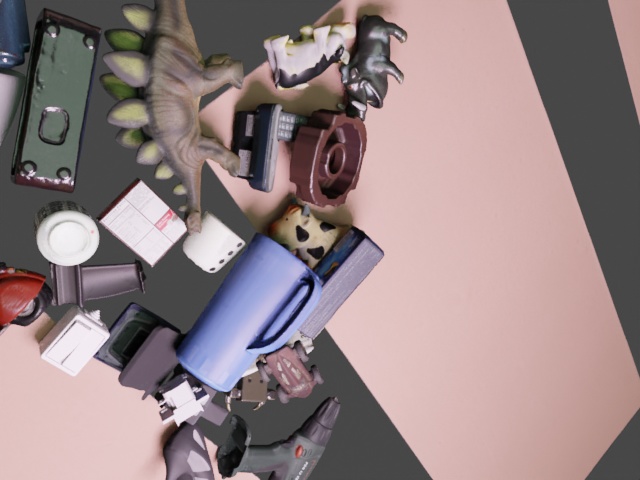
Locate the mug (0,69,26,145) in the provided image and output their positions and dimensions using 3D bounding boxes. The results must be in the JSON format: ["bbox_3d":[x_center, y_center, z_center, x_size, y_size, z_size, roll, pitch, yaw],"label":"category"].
[{"bbox_3d":[-0.448,-0.174,0.692,0.109,0.081,0.107,7,107,-32],"label":"mug"}]

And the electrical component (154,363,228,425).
[{"bbox_3d":[-0.217,0.277,0.938,0.119,0.048,0.075,37,82,-31],"label":"electrical component"}]

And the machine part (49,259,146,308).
[{"bbox_3d":[-0.340,0.059,0.828,0.139,0.039,0.084,-2,97,-28],"label":"machine part"}]

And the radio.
[{"bbox_3d":[-0.353,-0.178,0.712,0.073,0.131,0.229,8,97,-32],"label":"radio"}]

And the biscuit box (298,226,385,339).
[{"bbox_3d":[0.023,0.073,0.942,0.202,0.059,0.062,-49,123,3],"label":"biscuit box"}]

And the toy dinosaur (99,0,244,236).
[{"bbox_3d":[-0.217,-0.239,0.795,0.198,0.105,0.470,-5,99,-25],"label":"toy dinosaur"}]

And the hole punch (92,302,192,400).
[{"bbox_3d":[-0.285,0.174,0.866,0.142,0.092,0.115,-57,153,-13],"label":"hole punch"}]

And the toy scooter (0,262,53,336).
[{"bbox_3d":[-0.477,0.094,0.739,0.184,0.075,0.135,-46,118,-8],"label":"toy scooter"}]

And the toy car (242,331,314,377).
[{"bbox_3d":[-0.107,0.195,0.965,0.202,0.056,0.073,-12,81,-28],"label":"toy car"}]

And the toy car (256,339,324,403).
[{"bbox_3d":[-0.049,0.238,0.951,0.089,0.053,0.202,-24,148,-4],"label":"toy car"}]

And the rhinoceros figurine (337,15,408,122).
[{"bbox_3d":[0.090,-0.305,0.968,0.112,0.073,0.190,8,97,-32],"label":"rhinoceros figurine"}]

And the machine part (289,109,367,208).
[{"bbox_3d":[0.015,-0.141,0.935,0.179,0.056,0.179,-35,135,-46],"label":"machine part"}]

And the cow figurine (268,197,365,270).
[{"bbox_3d":[-0.002,-0.003,0.978,0.195,0.086,0.127,7,103,-28],"label":"cow figurine"}]

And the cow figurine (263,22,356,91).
[{"bbox_3d":[-0.008,-0.314,0.914,0.167,0.068,0.098,-22,116,-20],"label":"cow figurine"}]

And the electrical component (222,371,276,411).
[{"bbox_3d":[-0.133,0.274,0.991,0.102,0.045,0.078,7,69,-33],"label":"electrical component"}]

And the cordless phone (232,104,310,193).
[{"bbox_3d":[-0.055,-0.153,0.925,0.184,0.089,0.146,-1,102,-47],"label":"cordless phone"}]

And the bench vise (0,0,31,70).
[{"bbox_3d":[-0.452,-0.321,0.636,0.240,0.129,0.223,-8,103,-33],"label":"bench vise"}]

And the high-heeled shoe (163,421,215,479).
[{"bbox_3d":[-0.209,0.435,0.984,0.248,0.086,0.145,58,39,-44],"label":"high-heeled shoe"}]

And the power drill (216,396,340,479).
[{"bbox_3d":[-0.081,0.388,1.027,0.207,0.086,0.232,24,92,-40],"label":"power drill"}]
